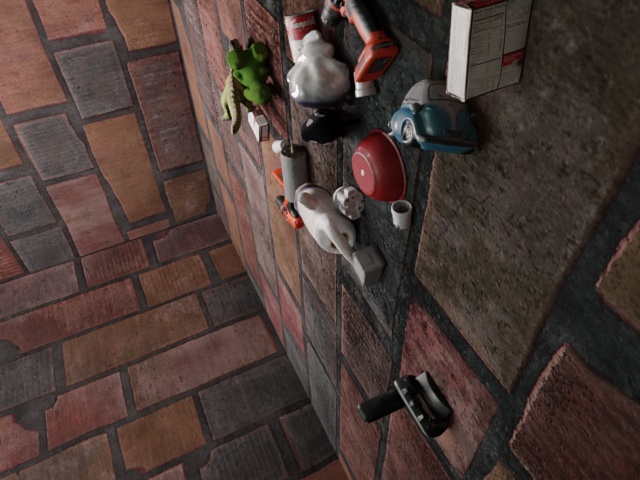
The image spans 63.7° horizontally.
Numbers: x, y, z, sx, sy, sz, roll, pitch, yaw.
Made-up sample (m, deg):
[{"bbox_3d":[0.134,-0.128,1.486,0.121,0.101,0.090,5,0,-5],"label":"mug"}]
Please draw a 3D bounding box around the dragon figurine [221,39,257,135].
[{"bbox_3d":[-0.278,-0.521,1.663,0.419,0.122,0.237,-103,7,-56],"label":"dragon figurine"}]

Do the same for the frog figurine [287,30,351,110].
[{"bbox_3d":[-0.003,-0.355,1.075,0.137,0.124,0.157,8,111,34],"label":"frog figurine"}]

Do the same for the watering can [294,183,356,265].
[{"bbox_3d":[0.004,-0.065,1.284,0.341,0.104,0.229,51,-176,-47],"label":"watering can"}]
